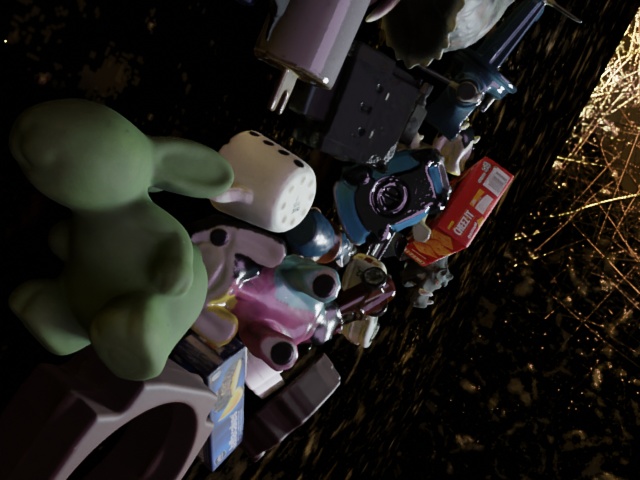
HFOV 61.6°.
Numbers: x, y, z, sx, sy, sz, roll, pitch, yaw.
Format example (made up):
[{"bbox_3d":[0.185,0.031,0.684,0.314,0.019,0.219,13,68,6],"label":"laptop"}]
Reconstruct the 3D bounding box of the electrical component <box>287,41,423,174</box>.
[{"bbox_3d":[0.032,-0.140,0.558,0.134,0.058,0.114,11,103,-40],"label":"electrical component"}]

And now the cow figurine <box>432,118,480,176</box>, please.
[{"bbox_3d":[0.238,-0.173,0.945,0.167,0.068,0.098,-34,147,-65],"label":"cow figurine"}]

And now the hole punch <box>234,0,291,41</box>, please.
[{"bbox_3d":[-0.043,-0.221,0.362,0.116,0.092,0.142,-91,-158,-79],"label":"hole punch"}]

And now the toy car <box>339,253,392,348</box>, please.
[{"bbox_3d":[0.070,0.109,0.927,0.056,0.074,0.201,-41,149,-44],"label":"toy car"}]

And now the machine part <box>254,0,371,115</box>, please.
[{"bbox_3d":[0.010,-0.220,0.453,0.079,0.079,0.243,6,110,-64],"label":"machine part"}]

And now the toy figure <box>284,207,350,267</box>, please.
[{"bbox_3d":[0.000,-0.003,0.693,0.064,0.058,0.154,-57,160,2],"label":"toy figure"}]

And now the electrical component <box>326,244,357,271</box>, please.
[{"bbox_3d":[0.031,0.016,0.813,0.094,0.021,0.063,-35,145,-49],"label":"electrical component"}]

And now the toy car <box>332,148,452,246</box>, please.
[{"bbox_3d":[0.088,-0.068,0.724,0.162,0.103,0.109,-25,111,-8],"label":"toy car"}]

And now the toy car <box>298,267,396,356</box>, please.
[{"bbox_3d":[0.026,0.112,0.805,0.202,0.053,0.089,-25,144,-16],"label":"toy car"}]

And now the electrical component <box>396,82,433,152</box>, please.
[{"bbox_3d":[0.109,-0.161,0.724,0.045,0.078,0.102,22,91,-42],"label":"electrical component"}]

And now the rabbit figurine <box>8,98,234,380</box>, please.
[{"bbox_3d":[-0.130,-0.017,0.364,0.159,0.121,0.170,-42,135,-42],"label":"rabbit figurine"}]

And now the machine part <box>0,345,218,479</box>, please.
[{"bbox_3d":[-0.202,0.196,0.483,0.201,0.087,0.201,-57,157,-8],"label":"machine part"}]

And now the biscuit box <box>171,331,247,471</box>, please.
[{"bbox_3d":[-0.130,0.190,0.641,0.059,0.063,0.202,-37,146,-40],"label":"biscuit box"}]

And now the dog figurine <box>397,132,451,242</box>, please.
[{"bbox_3d":[0.152,-0.102,0.857,0.190,0.121,0.172,-47,159,-60],"label":"dog figurine"}]

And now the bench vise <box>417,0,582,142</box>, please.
[{"bbox_3d":[0.247,-0.264,0.788,0.240,0.129,0.223,-50,168,20],"label":"bench vise"}]

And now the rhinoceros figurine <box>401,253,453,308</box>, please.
[{"bbox_3d":[0.231,0.053,1.134,0.190,0.112,0.073,-60,159,-21],"label":"rhinoceros figurine"}]

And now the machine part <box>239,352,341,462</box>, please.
[{"bbox_3d":[-0.048,0.240,0.785,0.179,0.056,0.179,-40,175,-5],"label":"machine part"}]

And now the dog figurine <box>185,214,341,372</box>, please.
[{"bbox_3d":[-0.061,0.054,0.564,0.108,0.191,0.219,-63,-177,-4],"label":"dog figurine"}]

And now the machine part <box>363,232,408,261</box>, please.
[{"bbox_3d":[0.119,0.001,0.950,0.138,0.039,0.084,19,94,-64],"label":"machine part"}]

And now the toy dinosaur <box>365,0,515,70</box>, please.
[{"bbox_3d":[0.163,-0.291,0.639,0.192,0.131,0.405,-57,163,22],"label":"toy dinosaur"}]
